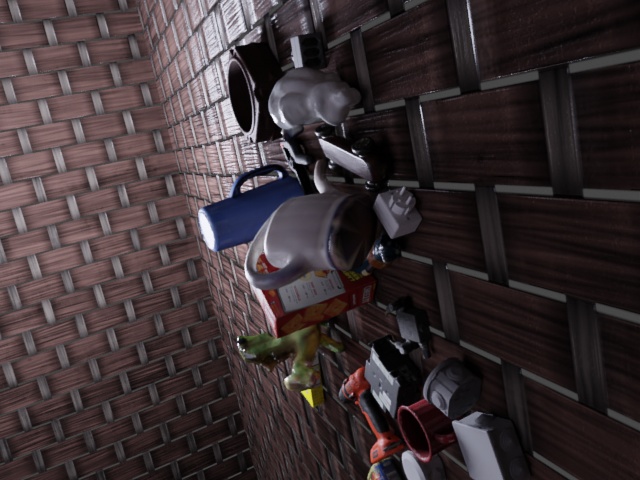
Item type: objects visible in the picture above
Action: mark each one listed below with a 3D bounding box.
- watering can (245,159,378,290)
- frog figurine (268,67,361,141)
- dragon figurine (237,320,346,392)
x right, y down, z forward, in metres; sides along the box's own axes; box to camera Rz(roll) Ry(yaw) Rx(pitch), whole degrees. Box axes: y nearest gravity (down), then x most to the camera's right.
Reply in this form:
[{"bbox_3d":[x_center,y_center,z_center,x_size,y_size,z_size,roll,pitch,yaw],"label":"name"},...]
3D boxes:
[{"bbox_3d":[0.003,-0.046,0.910,0.224,0.355,0.102,0,133,34],"label":"watering can"},{"bbox_3d":[-0.012,-0.246,0.890,0.159,0.139,0.122,0,116,64],"label":"frog figurine"},{"bbox_3d":[-0.090,0.211,1.267,0.417,0.244,0.119,45,150,47],"label":"dragon figurine"}]
